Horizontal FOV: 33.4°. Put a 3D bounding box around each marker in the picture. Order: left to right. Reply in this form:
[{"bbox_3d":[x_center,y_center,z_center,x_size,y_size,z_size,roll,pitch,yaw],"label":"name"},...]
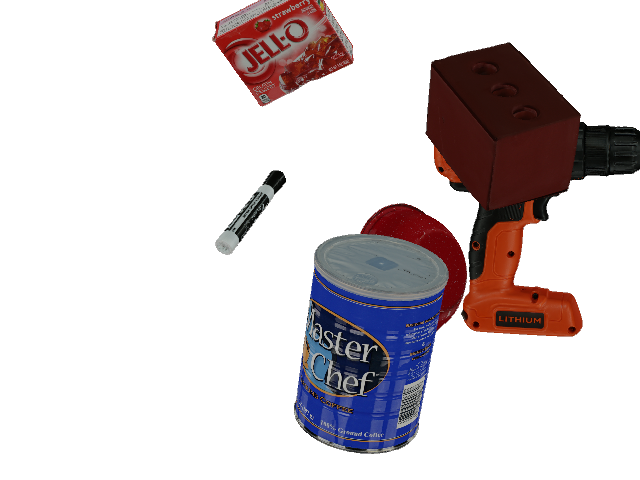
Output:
[{"bbox_3d":[-0.067,-0.031,1.058,0.020,0.020,0.121,0,39,33],"label":"marker"}]

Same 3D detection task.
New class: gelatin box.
[{"bbox_3d":[-0.029,-0.156,0.843,0.089,0.030,0.073,-22,-53,19],"label":"gelatin box"}]

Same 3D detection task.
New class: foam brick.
[{"bbox_3d":[0.099,-0.063,0.589,0.053,0.051,0.078,-16,46,-17],"label":"foam brick"}]

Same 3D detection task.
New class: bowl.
[{"bbox_3d":[0.113,0.036,1.190,0.161,0.162,0.055,0,-6,-42],"label":"bowl"}]

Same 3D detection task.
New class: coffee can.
[{"bbox_3d":[0.038,0.079,0.834,0.103,0.140,0.103,6,24,-3],"label":"coffee can"}]

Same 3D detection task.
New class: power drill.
[{"bbox_3d":[0.193,-0.012,0.937,0.185,0.188,0.057,2,13,17],"label":"power drill"}]
